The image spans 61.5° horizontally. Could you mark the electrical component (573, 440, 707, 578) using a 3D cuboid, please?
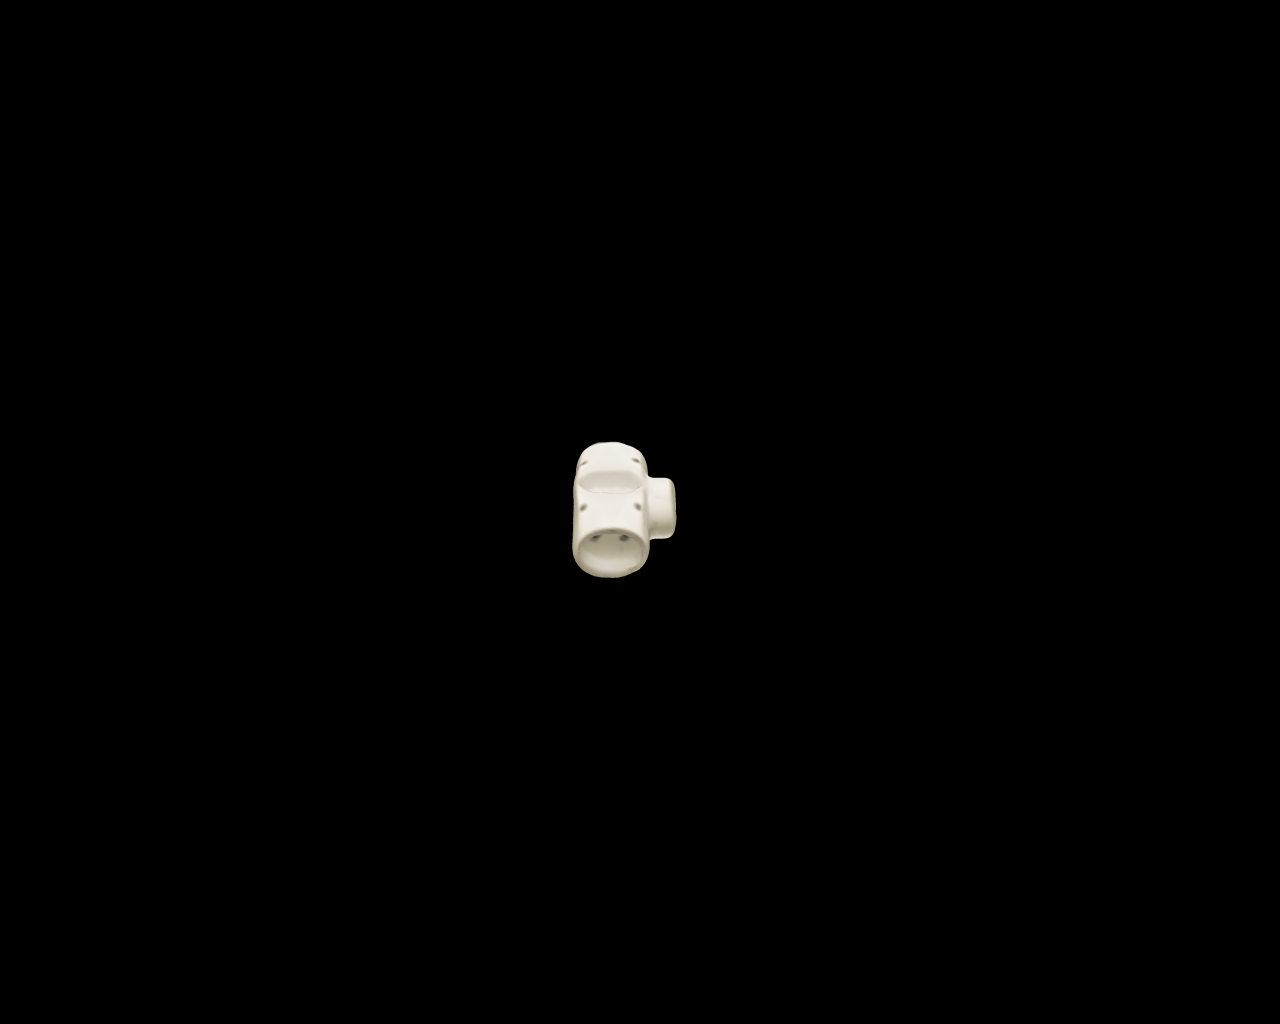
[{"bbox_3d":[0.001,-0.003,0.650,0.079,0.043,0.077,0,44,0],"label":"electrical component"}]
